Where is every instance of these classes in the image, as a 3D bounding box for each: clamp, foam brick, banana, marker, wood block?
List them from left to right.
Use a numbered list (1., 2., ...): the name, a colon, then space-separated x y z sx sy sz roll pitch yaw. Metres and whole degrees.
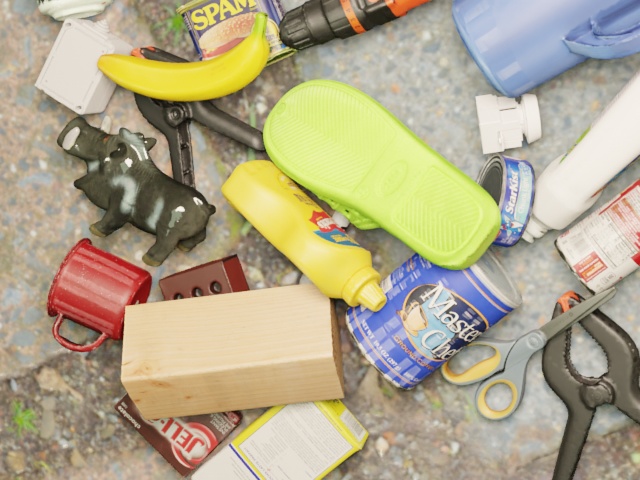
1. banana: -0.125 -0.168 1.040 0.198 0.037 0.069 -10 106 24
2. clamp: -0.131 -0.132 1.103 0.120 0.039 0.171 -25 95 18
3. foam brick: -0.120 0.052 1.122 0.078 0.051 0.053 -18 93 17
4. wood block: -0.084 0.113 1.067 0.206 0.090 0.091 -8 54 5
5. marker: 0.000 0.021 1.101 0.020 0.020 0.121 30 105 9
6. clamp: 0.283 0.149 1.032 0.165 0.036 0.210 -13 93 24

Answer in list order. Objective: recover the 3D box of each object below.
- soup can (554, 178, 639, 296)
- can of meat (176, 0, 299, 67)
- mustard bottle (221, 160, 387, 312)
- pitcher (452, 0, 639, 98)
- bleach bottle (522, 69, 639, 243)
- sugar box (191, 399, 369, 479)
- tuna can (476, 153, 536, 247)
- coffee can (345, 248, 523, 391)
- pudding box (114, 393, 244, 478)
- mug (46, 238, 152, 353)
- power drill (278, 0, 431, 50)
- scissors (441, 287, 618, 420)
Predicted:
1. soup can: 0.279 -0.003 0.996 0.102 0.068 0.068 -39 87 18
2. can of meat: -0.080 -0.211 1.069 0.102 0.057 0.084 -20 95 17
3. mustard bottle: -0.007 0.001 1.033 0.192 0.096 0.058 44 104 25
4. pitcher: 0.244 -0.223 0.936 0.243 0.149 0.145 -31 90 21
5. bleach bottle: 0.274 -0.094 0.979 0.068 0.102 0.251 45 115 7
6. sugar box: -0.044 0.230 1.133 0.176 0.048 0.093 -42 87 20
7. tuna can: 0.171 -0.037 1.004 0.033 0.086 0.086 11 102 -10
8. coffee can: 0.109 0.064 1.035 0.140 0.102 0.103 -41 87 17
9. pudding box: -0.153 0.187 1.158 0.113 0.039 0.090 44 108 5
10. mug: -0.236 0.065 1.129 0.081 0.093 0.117 24 64 5
11. power drill: 0.026 -0.288 1.011 0.185 0.057 0.188 -19 83 17
12. scissors: 0.211 0.117 1.035 0.202 0.016 0.096 -21 95 32
